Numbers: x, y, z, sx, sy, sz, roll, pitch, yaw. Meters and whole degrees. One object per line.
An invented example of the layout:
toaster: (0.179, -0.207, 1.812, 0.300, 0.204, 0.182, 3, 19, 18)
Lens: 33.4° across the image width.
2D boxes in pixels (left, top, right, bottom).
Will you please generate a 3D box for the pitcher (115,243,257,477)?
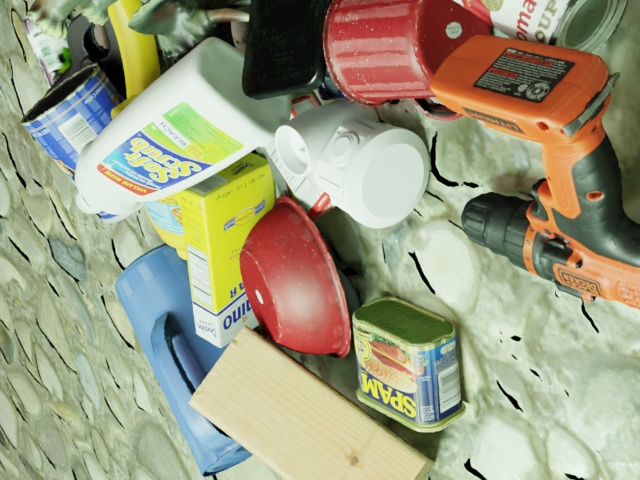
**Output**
pitcher: (-0.127, 0.123, 1.154, 0.243, 0.144, 0.149, 58, 151, 15)

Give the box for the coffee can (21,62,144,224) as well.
coffee can: (-0.233, -0.103, 1.140, 0.103, 0.102, 0.140, 1, 133, 55)

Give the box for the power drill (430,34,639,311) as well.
power drill: (0.138, -0.040, 0.670, 0.185, 0.057, 0.187, 21, 154, 46)

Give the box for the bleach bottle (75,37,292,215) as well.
bleach bottle: (-0.140, -0.080, 0.956, 0.102, 0.068, 0.251, 37, 138, -22)

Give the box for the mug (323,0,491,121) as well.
mug: (0.068, -0.130, 0.741, 0.082, 0.093, 0.117, 7, 137, 49)

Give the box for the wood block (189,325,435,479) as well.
wood block: (-0.007, 0.179, 0.985, 0.206, 0.091, 0.090, 35, 175, 16)

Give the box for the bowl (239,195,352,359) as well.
bowl: (-0.032, 0.043, 0.984, 0.162, 0.055, 0.162, 56, 158, 37)

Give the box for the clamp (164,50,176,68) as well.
clamp: (-0.114, -0.125, 1.051, 0.165, 0.036, 0.210, 45, 146, 27)

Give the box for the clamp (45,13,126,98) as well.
clamp: (-0.251, -0.192, 1.169, 0.120, 0.039, 0.171, 12, 126, 8)

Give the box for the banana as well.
banana: (-0.195, -0.192, 1.092, 0.037, 0.069, 0.198, -3, 109, 36)

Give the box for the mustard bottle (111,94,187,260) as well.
mustard bottle: (-0.142, -0.050, 1.070, 0.096, 0.058, 0.191, 16, 135, 34)

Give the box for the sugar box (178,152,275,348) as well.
sugar box: (-0.085, 0.011, 1.051, 0.048, 0.093, 0.176, 24, 132, 39)

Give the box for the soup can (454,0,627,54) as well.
soup can: (0.127, -0.156, 0.648, 0.102, 0.068, 0.068, 42, 143, 30)

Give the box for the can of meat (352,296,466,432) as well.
can of meat: (0.075, 0.105, 0.921, 0.102, 0.057, 0.084, 22, 127, 47)

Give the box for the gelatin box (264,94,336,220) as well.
gelatin box: (-0.008, -0.073, 0.940, 0.089, 0.030, 0.073, 58, 149, 10)

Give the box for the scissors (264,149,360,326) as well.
scissors: (-0.007, 0.001, 1.001, 0.096, 0.016, 0.202, 19, 128, 52)
